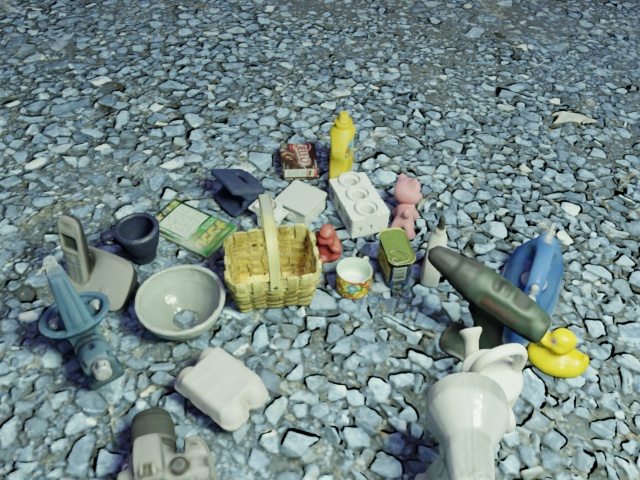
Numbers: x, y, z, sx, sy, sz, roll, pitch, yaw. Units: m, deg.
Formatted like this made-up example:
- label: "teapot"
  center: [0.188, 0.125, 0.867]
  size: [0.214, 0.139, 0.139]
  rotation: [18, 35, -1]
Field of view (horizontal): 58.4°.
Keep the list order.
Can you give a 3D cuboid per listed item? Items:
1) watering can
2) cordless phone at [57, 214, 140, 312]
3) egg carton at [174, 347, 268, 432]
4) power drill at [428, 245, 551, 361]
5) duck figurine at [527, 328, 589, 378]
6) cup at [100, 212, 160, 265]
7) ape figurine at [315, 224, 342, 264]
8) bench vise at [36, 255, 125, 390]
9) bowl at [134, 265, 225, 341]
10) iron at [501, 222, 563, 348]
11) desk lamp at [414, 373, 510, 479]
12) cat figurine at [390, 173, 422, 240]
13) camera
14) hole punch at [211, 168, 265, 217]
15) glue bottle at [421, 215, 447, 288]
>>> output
- label: "watering can"
  center: [0.271, 0.223, 0.932]
  size: [0.101, 0.194, 0.172]
  rotation: [-26, 52, -24]
- label: "cordless phone"
  center: [-0.428, 0.040, 1.085]
  size: [0.147, 0.185, 0.094]
  rotation: [16, 48, 13]
- label: "egg carton"
  center: [-0.166, 0.252, 0.973]
  size: [0.150, 0.069, 0.107]
  rotation: [29, 52, 23]
- label: "power drill"
  center: [0.278, 0.130, 1.012]
  size: [0.229, 0.208, 0.076]
  rotation: [27, 51, 22]
- label: "duck figurine"
  center: [0.438, 0.197, 1.038]
  size: [0.104, 0.086, 0.078]
  rotation: [20, 49, 16]
- label: "cup"
  center: [-0.384, 0.008, 1.180]
  size: [0.118, 0.095, 0.091]
  rotation: [-14, 48, -15]
- label: "ape figurine"
  center: [0.011, 0.004, 1.202]
  size: [0.077, 0.092, 0.076]
  rotation: [24, 50, 19]
- label: "bench vise"
  center: [-0.398, 0.134, 0.972]
  size: [0.206, 0.220, 0.122]
  rotation: [29, 52, 24]
- label: "bowl"
  center: [-0.259, 0.130, 1.083]
  size: [0.167, 0.075, 0.167]
  rotation: [1, 46, -1]
- label: "iron"
  center: [0.411, 0.087, 1.104]
  size: [0.118, 0.141, 0.259]
  rotation: [19, 48, 16]
- label: "desk lamp"
  center: [0.201, 0.326, 0.817]
  size: [0.118, 0.214, 0.203]
  rotation: [8, 46, 6]
- label: "cat figurine"
  center: [0.193, -0.084, 1.276]
  size: [0.067, 0.118, 0.128]
  rotation: [9, 47, 6]
- label: "camera"
  center: [-0.240, 0.324, 0.879]
  size: [0.143, 0.101, 0.136]
  rotation: [-10, 47, -11]
- label: "hole punch"
  center: [-0.188, -0.125, 1.319]
  size: [0.101, 0.091, 0.108]
  rotation: [-30, 54, -27]
- label: "glue bottle"
  center: [0.231, 0.014, 1.145]
  size: [0.037, 0.173, 0.078]
  rotation: [7, 46, 5]
